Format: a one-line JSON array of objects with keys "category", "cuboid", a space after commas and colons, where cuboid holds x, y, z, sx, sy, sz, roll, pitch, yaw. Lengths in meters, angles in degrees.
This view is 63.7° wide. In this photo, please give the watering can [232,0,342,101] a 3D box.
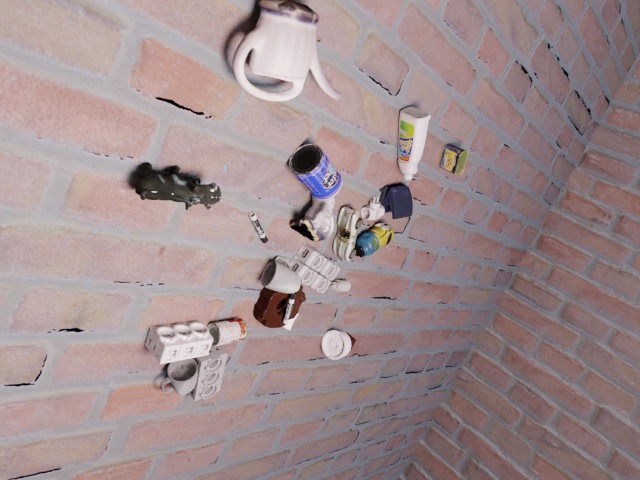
[{"category": "watering can", "cuboid": [-0.055, -0.436, 1.211, 0.349, 0.105, 0.221, -10, 122, -45]}]

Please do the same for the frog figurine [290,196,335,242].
[{"category": "frog figurine", "cuboid": [0.005, -0.077, 1.539, 0.162, 0.123, 0.135, -49, 177, -24]}]
